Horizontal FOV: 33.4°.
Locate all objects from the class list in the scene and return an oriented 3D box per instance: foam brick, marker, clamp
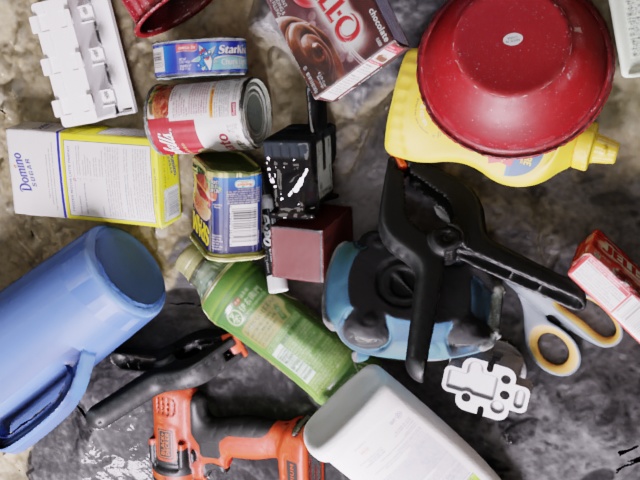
[{"bbox_3d":[-0.007,0.001,0.990,0.051,0.078,0.053,6,109,22],"label":"foam brick"},{"bbox_3d":[-0.048,-0.010,1.013,0.020,0.020,0.121,-14,79,25],"label":"marker"},{"bbox_3d":[0.103,0.014,0.917,0.210,0.164,0.036,55,165,25],"label":"clamp"},{"bbox_3d":[-0.157,0.126,1.093,0.171,0.120,0.039,-21,121,5],"label":"clamp"}]

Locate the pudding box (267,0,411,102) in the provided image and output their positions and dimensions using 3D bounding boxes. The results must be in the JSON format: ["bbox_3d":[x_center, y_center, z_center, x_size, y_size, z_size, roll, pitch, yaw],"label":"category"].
[{"bbox_3d":[0.015,-0.190,0.922,0.090,0.039,0.113,-33,75,28],"label":"pudding box"}]

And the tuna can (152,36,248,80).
[{"bbox_3d":[-0.108,-0.164,0.968,0.086,0.086,0.034,-1,98,21],"label":"tuna can"}]

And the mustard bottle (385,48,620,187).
[{"bbox_3d":[0.156,-0.097,0.904,0.192,0.058,0.096,16,103,15],"label":"mustard bottle"}]

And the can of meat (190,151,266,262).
[{"bbox_3d":[-0.087,-0.034,0.999,0.057,0.102,0.084,-4,107,-18],"label":"can of meat"}]

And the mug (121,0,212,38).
[{"bbox_3d":[-0.151,-0.238,0.969,0.081,0.093,0.117,58,153,1],"label":"mug"}]

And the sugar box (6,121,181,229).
[{"bbox_3d":[-0.228,-0.067,1.073,0.176,0.048,0.093,7,110,23],"label":"sugar box"}]

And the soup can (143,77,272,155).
[{"bbox_3d":[-0.103,-0.116,0.994,0.102,0.068,0.068,-1,107,21],"label":"soup can"}]

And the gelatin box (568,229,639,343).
[{"bbox_3d":[0.254,0.037,0.902,0.089,0.073,0.030,44,116,4],"label":"gelatin box"}]

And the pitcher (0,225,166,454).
[{"bbox_3d":[-0.274,0.098,1.096,0.243,0.144,0.149,-35,97,24],"label":"pitcher"}]

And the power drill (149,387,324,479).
[{"bbox_3d":[-0.091,0.238,1.113,0.188,0.057,0.184,6,109,19],"label":"power drill"}]

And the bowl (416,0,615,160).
[{"bbox_3d":[0.154,-0.149,0.851,0.162,0.055,0.162,-2,79,12],"label":"bowl"}]

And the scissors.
[{"bbox_3d":[0.175,0.052,0.970,0.202,0.016,0.096,28,115,11],"label":"scissors"}]

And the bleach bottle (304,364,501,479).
[{"bbox_3d":[0.105,0.229,0.997,0.102,0.068,0.250,-44,111,3],"label":"bleach bottle"}]
